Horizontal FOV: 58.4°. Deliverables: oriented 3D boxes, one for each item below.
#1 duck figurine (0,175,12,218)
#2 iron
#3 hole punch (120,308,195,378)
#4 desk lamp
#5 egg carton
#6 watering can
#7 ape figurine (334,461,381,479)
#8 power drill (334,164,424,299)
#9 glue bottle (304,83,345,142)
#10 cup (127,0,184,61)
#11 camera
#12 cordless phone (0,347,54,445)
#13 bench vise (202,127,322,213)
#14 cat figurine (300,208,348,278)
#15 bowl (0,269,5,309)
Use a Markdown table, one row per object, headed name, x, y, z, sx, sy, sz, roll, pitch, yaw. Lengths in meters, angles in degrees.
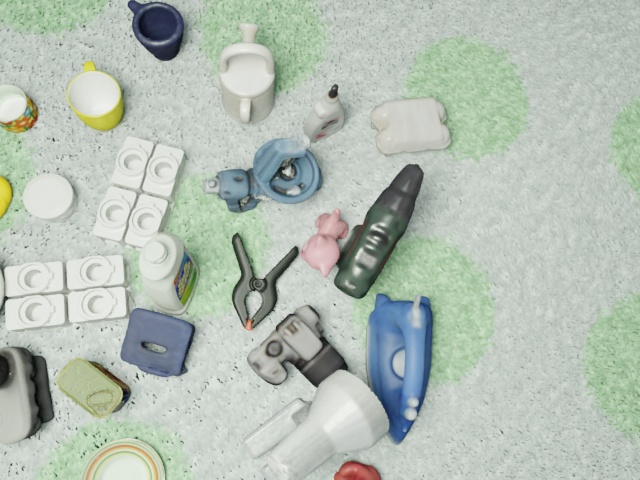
| name | x | y | z | sx | sy | sz | roll | pitch | yaw |
| --- | --- | --- | --- | --- | --- | --- | --- | --- | --- |
| duck figurine | -0.578 | -0.073 | 0.964 | 0.077 | 0.086 | 0.105 | 37 | 75 | 3 |
| iron | 0.145 | 0.214 | 0.955 | 0.118 | 0.141 | 0.258 | 3 | 76 | -6 |
| hole punch | -0.265 | 0.171 | 0.942 | 0.108 | 0.091 | 0.101 | 16 | 75 | -3 |
| desk lamp | -0.010 | 0.300 | 0.879 | 0.203 | 0.213 | 0.118 | -35 | 83 | -13 |
| egg carton | 0.173 | -0.217 | 1.098 | 0.150 | 0.069 | 0.107 | -8 | 78 | -9 |
| watering can | -0.131 | -0.300 | 1.016 | 0.101 | 0.194 | 0.173 | -20 | 80 | -11 |
| ape figurine | 0.066 | 0.400 | 0.927 | 0.076 | 0.092 | 0.078 | -5 | 77 | -8 |
| power drill | 0.090 | -0.003 | 0.965 | 0.075 | 0.208 | 0.230 | 28 | 75 | 1 |
| glue bottle | 0.014 | -0.234 | 1.029 | 0.078 | 0.173 | 0.037 | -31 | 82 | -12 |
| cup | -0.306 | -0.386 | 1.067 | 0.117 | 0.095 | 0.092 | 39 | 76 | 3 |
| camera | -0.030 | 0.198 | 0.959 | 0.137 | 0.100 | 0.143 | 45 | 76 | 5 |
| cordless phone | -0.478 | 0.231 | 0.853 | 0.094 | 0.185 | 0.147 | -17 | 79 | -10 |
| bench vise | -0.086 | -0.106 | 0.962 | 0.207 | 0.219 | 0.121 | -30 | 81 | -12 |
| cat figurine | 0.009 | 0.004 | 1.001 | 0.067 | 0.117 | 0.128 | 23 | 75 | -1 |
| bowl | -0.589 | 0.089 | 0.930 | 0.167 | 0.074 | 0.167 | 2 | 77 | -6 |
